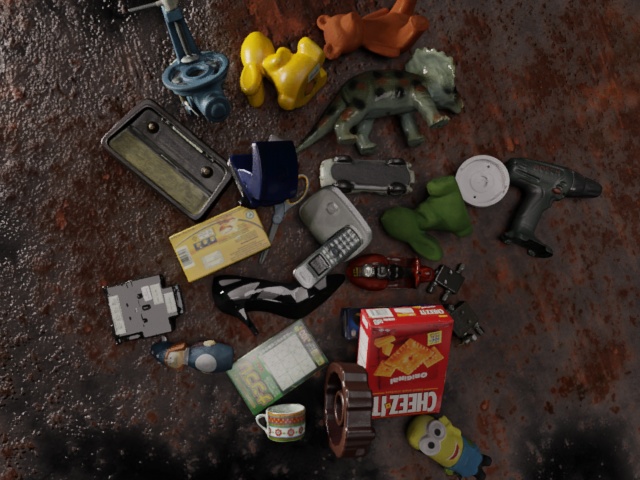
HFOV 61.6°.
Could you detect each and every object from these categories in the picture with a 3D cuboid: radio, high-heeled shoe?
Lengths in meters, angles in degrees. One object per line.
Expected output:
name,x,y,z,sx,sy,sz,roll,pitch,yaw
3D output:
radio,-0.281,-0.150,1.024,0.229,0.073,0.131,40,80,-6
high-heeled shoe,-0.083,0.088,1.056,0.249,0.086,0.145,-26,66,-25

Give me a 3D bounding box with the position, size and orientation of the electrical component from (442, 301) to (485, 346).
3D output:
electrical component,0.293,0.172,1.121,0.078,0.045,0.102,-31,92,-10

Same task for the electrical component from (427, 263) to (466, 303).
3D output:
electrical component,0.269,0.082,1.136,0.063,0.021,0.094,33,81,-6

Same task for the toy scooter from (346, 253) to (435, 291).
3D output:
toy scooter,0.149,0.065,1.057,0.184,0.135,0.075,2,86,-10

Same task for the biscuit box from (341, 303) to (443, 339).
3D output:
biscuit box,0.147,0.163,1.086,0.203,0.059,0.062,-2,86,-11

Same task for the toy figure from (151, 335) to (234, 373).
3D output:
toy figure,-0.241,0.216,1.009,0.154,0.058,0.064,6,78,-10

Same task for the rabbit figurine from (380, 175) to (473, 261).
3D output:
rabbit figurine,0.215,-0.041,1.101,0.170,0.121,0.159,-18,103,15

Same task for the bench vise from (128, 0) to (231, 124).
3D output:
bench vise,-0.233,-0.325,0.961,0.129,0.240,0.224,-20,47,-5

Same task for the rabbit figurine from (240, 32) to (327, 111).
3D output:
rabbit figurine,-0.091,-0.338,1.072,0.173,0.122,0.162,39,89,9

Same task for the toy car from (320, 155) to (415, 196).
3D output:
toy car,0.099,-0.131,1.105,0.202,0.056,0.073,1,78,-12

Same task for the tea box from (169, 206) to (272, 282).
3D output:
tea box,-0.187,0.004,1.026,0.170,0.068,0.098,-23,89,-8

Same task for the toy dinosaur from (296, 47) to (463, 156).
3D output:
toy dinosaur,0.123,-0.282,1.093,0.405,0.131,0.192,-8,72,-8

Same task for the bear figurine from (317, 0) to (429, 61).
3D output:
bear figurine,0.102,-0.439,1.098,0.196,0.132,0.120,-2,70,-16

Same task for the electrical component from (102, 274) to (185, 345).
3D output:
electrical component,-0.323,0.126,1.001,0.134,0.058,0.114,-11,90,-12

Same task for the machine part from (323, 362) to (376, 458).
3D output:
machine part,0.051,0.313,1.003,0.056,0.179,0.179,3,85,-14

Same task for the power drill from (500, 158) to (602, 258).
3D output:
power drill,0.490,-0.068,1.162,0.232,0.086,0.207,22,86,-7

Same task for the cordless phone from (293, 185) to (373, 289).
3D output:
cordless phone,-0.002,-0.004,1.040,0.184,0.089,0.146,-41,94,-23

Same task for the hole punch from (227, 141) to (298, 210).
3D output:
hole punch,-0.095,-0.126,1.009,0.142,0.092,0.115,-16,81,-53

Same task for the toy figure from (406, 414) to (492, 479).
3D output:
toy figure,0.254,0.417,1.076,0.180,0.089,0.082,34,53,-16
